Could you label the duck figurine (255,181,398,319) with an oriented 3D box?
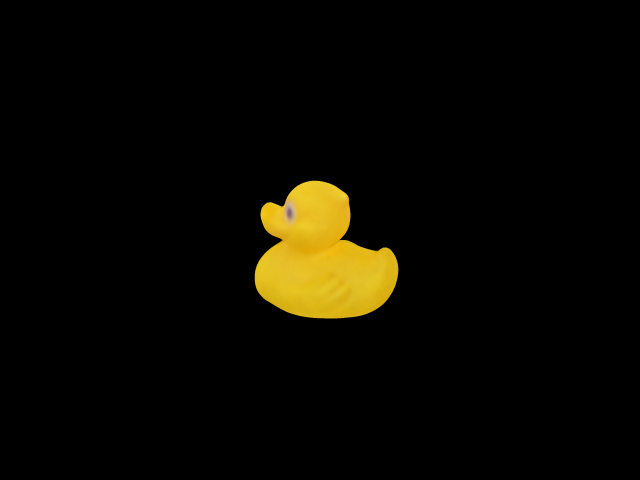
[{"bbox_3d":[0.004,0.001,0.400,0.104,0.086,0.077,8,32,14],"label":"duck figurine"}]
